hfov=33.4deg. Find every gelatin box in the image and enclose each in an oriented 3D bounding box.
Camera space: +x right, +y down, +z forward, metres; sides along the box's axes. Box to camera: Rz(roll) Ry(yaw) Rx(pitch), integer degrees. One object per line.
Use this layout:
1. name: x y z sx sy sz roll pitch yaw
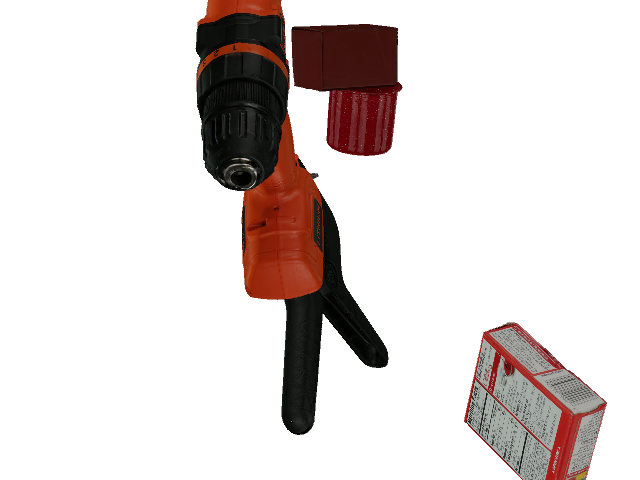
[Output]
1. gelatin box: 0.129 0.104 0.651 0.030 0.073 0.089 -12 35 -27

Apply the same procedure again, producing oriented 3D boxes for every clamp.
1. clamp: -0.001 0.034 0.862 0.036 0.210 0.164 -10 1 28

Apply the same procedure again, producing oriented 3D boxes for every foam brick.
1. foam brick: 0.021 -0.157 0.913 0.078 0.051 0.053 -8 18 -28

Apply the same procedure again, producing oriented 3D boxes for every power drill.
1. power drill: -0.035 -0.051 0.656 0.057 0.184 0.187 -4 -44 4

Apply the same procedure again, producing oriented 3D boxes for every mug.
1. mug: 0.056 -0.157 1.315 0.093 0.081 0.117 17 26 27
